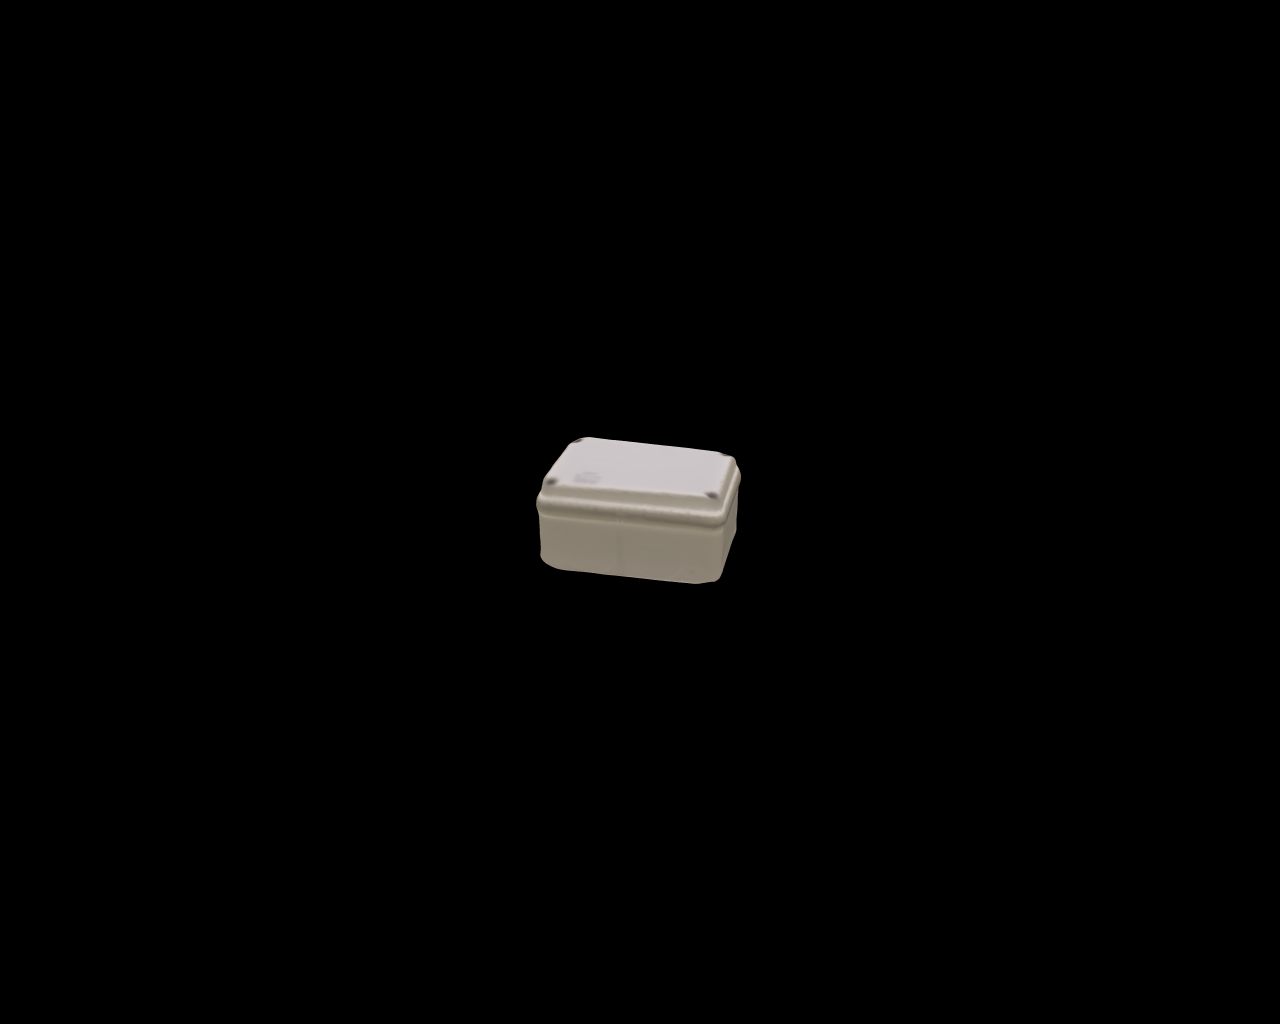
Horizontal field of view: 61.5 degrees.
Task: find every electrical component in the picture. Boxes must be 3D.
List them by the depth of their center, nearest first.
[{"bbox_3d":[0.001,-0.003,0.650,0.113,0.057,0.078,6,28,12],"label":"electrical component"}]
